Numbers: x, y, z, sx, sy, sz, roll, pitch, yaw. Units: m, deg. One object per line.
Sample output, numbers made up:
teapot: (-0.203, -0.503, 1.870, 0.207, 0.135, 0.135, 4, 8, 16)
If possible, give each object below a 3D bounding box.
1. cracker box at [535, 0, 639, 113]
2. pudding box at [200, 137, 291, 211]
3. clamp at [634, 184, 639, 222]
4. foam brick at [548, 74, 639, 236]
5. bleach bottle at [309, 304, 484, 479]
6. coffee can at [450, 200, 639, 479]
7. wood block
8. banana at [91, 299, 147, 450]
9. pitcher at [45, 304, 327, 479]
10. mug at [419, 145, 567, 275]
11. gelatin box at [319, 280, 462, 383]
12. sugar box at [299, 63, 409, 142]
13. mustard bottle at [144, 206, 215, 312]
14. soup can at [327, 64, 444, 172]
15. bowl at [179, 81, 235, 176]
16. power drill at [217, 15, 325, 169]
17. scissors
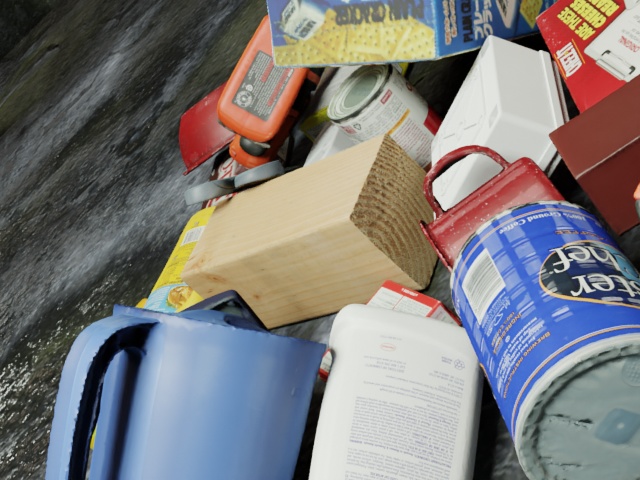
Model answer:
cracker box: (0.263, -0.159, 0.706, 0.214, 0.072, 0.164, -37, 28, 22)
pudding box: (-0.078, -0.063, 1.109, 0.090, 0.039, 0.113, -31, 31, 33)
clamp: (0.214, 0.032, 0.499, 0.172, 0.039, 0.120, 31, 82, 38)
foam brick: (0.176, -0.050, 0.581, 0.078, 0.051, 0.053, -34, 31, 17)
bleach bottle: (0.030, 0.158, 0.601, 0.068, 0.102, 0.250, 94, -170, -51)
coffee can: (0.135, 0.056, 0.571, 0.103, 0.102, 0.140, -40, 28, 15)
wood block: (-0.005, 0.002, 0.863, 0.207, 0.090, 0.090, -19, 38, 45)
banana: (-0.188, 0.136, 1.005, 0.070, 0.037, 0.197, -45, 21, 27)
pitcher: (-0.089, 0.161, 0.641, 0.145, 0.149, 0.243, 149, 133, -82)
mug: (0.116, -0.008, 0.679, 0.081, 0.117, 0.093, -37, -1, 9)
gelatin box: (0.046, 0.076, 0.753, 0.089, 0.030, 0.073, -50, 27, -10)
sugar box: (0.048, -0.175, 1.068, 0.094, 0.048, 0.176, -21, 34, 46)
mustard bottle: (-0.126, 0.059, 0.998, 0.096, 0.058, 0.191, -14, 42, 47)
soup can: (0.063, -0.090, 0.870, 0.069, 0.102, 0.068, -36, 29, 23)
bowl: (-0.098, -0.138, 1.160, 0.162, 0.055, 0.162, -35, 7, 5)
power drill: (-0.032, -0.150, 0.968, 0.184, 0.057, 0.187, -64, -2, 3)
scissors: (-0.041, -0.062, 0.969, 0.096, 0.016, 0.201, -16, 3, 38)
